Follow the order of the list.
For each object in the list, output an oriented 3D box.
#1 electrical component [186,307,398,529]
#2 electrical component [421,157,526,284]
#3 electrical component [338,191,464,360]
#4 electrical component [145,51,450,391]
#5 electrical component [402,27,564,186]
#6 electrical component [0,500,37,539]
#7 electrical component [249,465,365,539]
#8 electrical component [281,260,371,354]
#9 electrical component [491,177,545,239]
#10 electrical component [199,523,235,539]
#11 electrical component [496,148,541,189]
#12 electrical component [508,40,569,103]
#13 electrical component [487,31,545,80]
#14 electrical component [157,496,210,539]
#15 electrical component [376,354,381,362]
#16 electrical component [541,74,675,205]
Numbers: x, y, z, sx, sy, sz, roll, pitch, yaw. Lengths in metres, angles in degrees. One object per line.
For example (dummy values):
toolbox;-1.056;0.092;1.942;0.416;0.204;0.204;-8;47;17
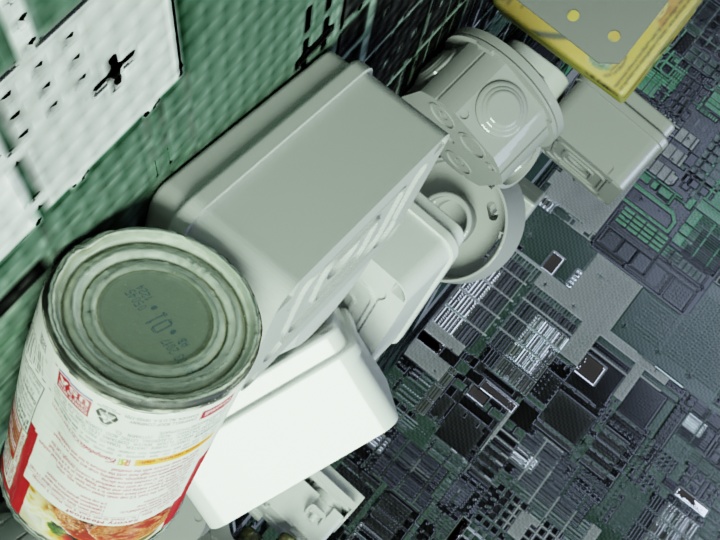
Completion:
electrical component;-0.045;0.069;0.552;0.113;0.057;0.078;-31;-166;3
electrical component;0.069;-0.039;0.789;0.099;0.099;0.064;-53;167;15
electrical component;0.000;0.000;0.602;0.057;0.078;0.113;-43;170;-34
electrical component;-0.027;-0.021;0.407;0.113;0.057;0.078;-46;171;-36
electrical component;0.066;-0.087;0.583;0.051;0.080;0.080;-45;172;-9
electrical component;-0.131;0.133;0.437;0.051;0.080;0.080;-36;164;-48
electrical component;-0.065;0.174;0.886;0.063;0.121;0.078;-45;171;-28
electrical component;-0.030;-0.004;0.495;0.080;0.051;0.080;-51;173;-8
electrical component;0.107;-0.064;0.937;0.047;0.083;0.076;-56;172;31
electrical component;-0.138;0.257;0.800;0.105;0.060;0.186;-52;-163;3
electrical component;0.086;-0.091;0.735;0.044;0.065;0.044;-36;151;-23
electrical component;0.111;-0.121;0.797;0.059;0.054;0.095;-51;173;-4
electrical component;0.083;-0.114;0.680;0.055;0.047;0.055;-51;173;-9
electrical component;-0.153;0.196;0.722;0.138;0.052;0.074;-52;173;3
electrical component;-0.051;0.094;0.817;0.150;0.062;0.089;-49;172;-18
electrical component;0.179;-0.098;0.793;0.057;0.078;0.113;-49;173;3
